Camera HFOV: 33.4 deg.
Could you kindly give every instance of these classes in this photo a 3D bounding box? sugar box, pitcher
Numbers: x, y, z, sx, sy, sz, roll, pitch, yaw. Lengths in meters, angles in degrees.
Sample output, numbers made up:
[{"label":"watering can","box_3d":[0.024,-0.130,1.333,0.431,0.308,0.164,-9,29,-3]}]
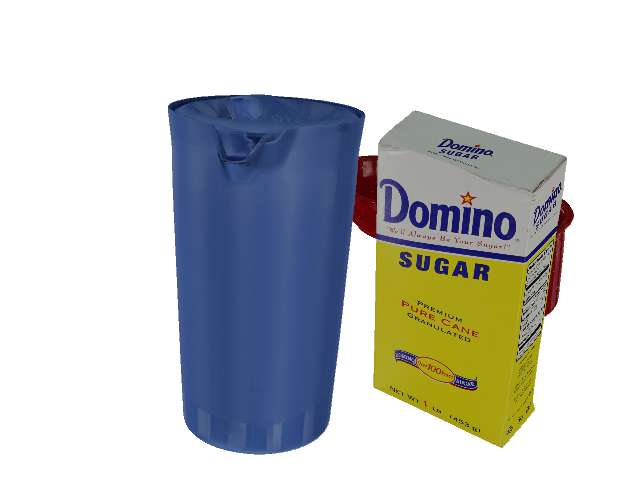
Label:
[{"label":"sugar box","box_3d":[0.077,0.024,0.591,0.093,0.176,0.048,21,43,29]},{"label":"pitcher","box_3d":[-0.039,0.018,0.762,0.149,0.243,0.145,-8,20,-34]}]

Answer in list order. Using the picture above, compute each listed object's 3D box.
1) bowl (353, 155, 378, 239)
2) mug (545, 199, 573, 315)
[{"label":"bowl","box_3d":[0.087,-0.037,1.118,0.162,0.055,0.162,6,22,-3]},{"label":"mug","box_3d":[0.141,0.008,0.847,0.093,0.081,0.117,-21,34,-30]}]
